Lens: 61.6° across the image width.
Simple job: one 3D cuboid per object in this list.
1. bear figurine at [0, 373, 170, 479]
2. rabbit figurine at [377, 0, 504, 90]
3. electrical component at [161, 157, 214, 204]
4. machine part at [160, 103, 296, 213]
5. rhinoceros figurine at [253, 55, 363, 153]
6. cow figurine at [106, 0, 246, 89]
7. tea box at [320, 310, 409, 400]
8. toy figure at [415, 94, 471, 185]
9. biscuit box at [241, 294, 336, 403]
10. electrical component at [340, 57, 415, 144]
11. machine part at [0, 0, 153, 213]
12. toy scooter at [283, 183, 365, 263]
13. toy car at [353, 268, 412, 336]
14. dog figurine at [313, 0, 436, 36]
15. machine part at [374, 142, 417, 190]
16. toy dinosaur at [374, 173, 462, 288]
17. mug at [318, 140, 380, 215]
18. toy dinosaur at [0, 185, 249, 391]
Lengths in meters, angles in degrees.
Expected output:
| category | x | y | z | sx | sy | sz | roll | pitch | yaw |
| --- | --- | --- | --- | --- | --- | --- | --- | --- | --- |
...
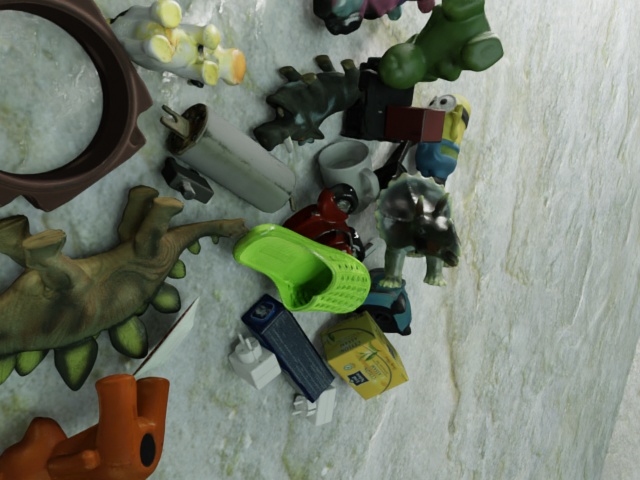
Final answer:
| category | x | y | z | sx | sy | sz | roll | pitch | yaw |
| --- | --- | --- | --- | --- | --- | --- | --- | --- | --- |
| bear figurine | -0.284 | 0.230 | 0.623 | 0.120 | 0.196 | 0.132 | 48 | 36 | -68 |
| rabbit figurine | 0.162 | -0.288 | 0.811 | 0.170 | 0.159 | 0.121 | -23 | 103 | 6 |
| electrical component | -0.164 | -0.071 | 0.674 | 0.063 | 0.094 | 0.021 | 28 | 104 | -41 |
| machine part | -0.113 | -0.105 | 0.720 | 0.243 | 0.079 | 0.079 | 32 | 82 | -42 |
| rhinoceros figurine | -0.019 | -0.197 | 0.784 | 0.190 | 0.073 | 0.111 | -38 | 137 | -30 |
| cow figurine | -0.166 | -0.220 | 0.637 | 0.167 | 0.098 | 0.068 | 5 | 94 | -62 |
| tea box | 0.082 | 0.211 | 0.968 | 0.098 | 0.068 | 0.169 | -29 | 134 | 11 |
| toy figure | 0.226 | -0.184 | 0.999 | 0.089 | 0.082 | 0.180 | 16 | 85 | -63 |
| biscuit box | -0.049 | 0.179 | 0.878 | 0.063 | 0.059 | 0.202 | -44 | 129 | -21 |
| electrical component | 0.096 | -0.228 | 0.882 | 0.115 | 0.058 | 0.134 | -6 | 108 | -43 |
| machine part | -0.290 | -0.145 | 0.541 | 0.201 | 0.087 | 0.200 | -44 | 128 | -25 |
| toy scooter | -0.002 | -0.003 | 0.845 | 0.135 | 0.075 | 0.183 | -23 | 140 | -10 |
| toy car | 0.119 | 0.105 | 0.981 | 0.161 | 0.109 | 0.103 | 54 | 43 | -47 |
| dog figurine | 0.067 | -0.392 | 0.773 | 0.219 | 0.109 | 0.191 | -10 | 111 | -37 |
| machine part | 0.134 | -0.139 | 0.941 | 0.039 | 0.084 | 0.139 | 37 | 66 | -11 |
| toy dinosaur | 0.179 | -0.035 | 0.930 | 0.405 | 0.131 | 0.192 | -48 | 140 | -68 |
| mug | 0.056 | -0.091 | 0.861 | 0.081 | 0.110 | 0.107 | -42 | 139 | -25 |
| toy dinosaur | -0.286 | 0.069 | 0.603 | 0.471 | 0.105 | 0.198 | -21 | 120 | -30 |
